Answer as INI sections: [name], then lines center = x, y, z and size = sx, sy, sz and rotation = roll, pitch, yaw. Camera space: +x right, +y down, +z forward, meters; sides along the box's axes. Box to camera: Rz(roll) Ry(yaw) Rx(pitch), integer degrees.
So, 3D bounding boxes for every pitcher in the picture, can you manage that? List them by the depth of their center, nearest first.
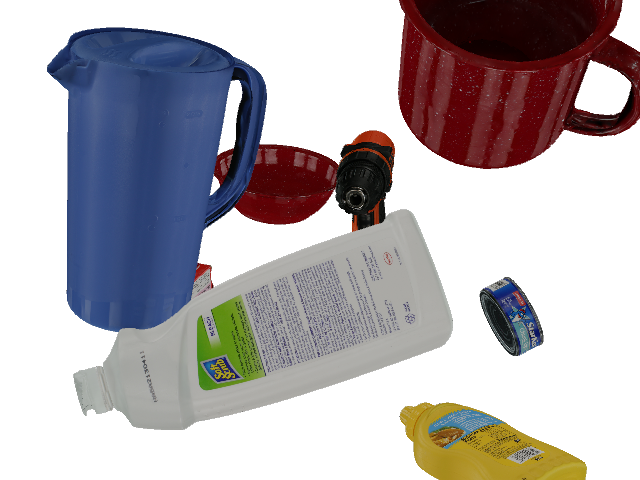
[pitcher]
center = -0.142, -0.050, 0.902
size = 0.149, 0.243, 0.145
rotation = 14, 24, 9

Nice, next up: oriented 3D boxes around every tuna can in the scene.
[tuna can]
center = 0.214, 0.086, 1.201
size = 0.033, 0.086, 0.086
rotation = -26, 3, -7

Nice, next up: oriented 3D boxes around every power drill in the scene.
[power drill]
center = 0.045, -0.003, 1.048
size = 0.057, 0.188, 0.184
rotation = 4, 20, 9

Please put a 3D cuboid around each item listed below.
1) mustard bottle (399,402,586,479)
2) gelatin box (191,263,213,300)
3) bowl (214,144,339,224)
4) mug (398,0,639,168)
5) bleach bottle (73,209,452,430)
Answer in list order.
[mustard bottle]
center = 0.144, 0.197, 0.991
size = 0.096, 0.058, 0.192
rotation = -16, 25, -35
[gelatin box]
center = -0.160, 0.048, 1.069
size = 0.073, 0.030, 0.089
rotation = 11, 30, 23
[bowl]
center = -0.054, -0.063, 1.297
size = 0.162, 0.055, 0.162
rotation = 5, 26, -3
[mug]
center = 0.088, -0.081, 0.468
size = 0.117, 0.093, 0.081
rotation = 24, -28, 13
[bleach bottle]
center = -0.043, 0.061, 0.726
size = 0.250, 0.102, 0.068
rotation = -16, -19, -10
